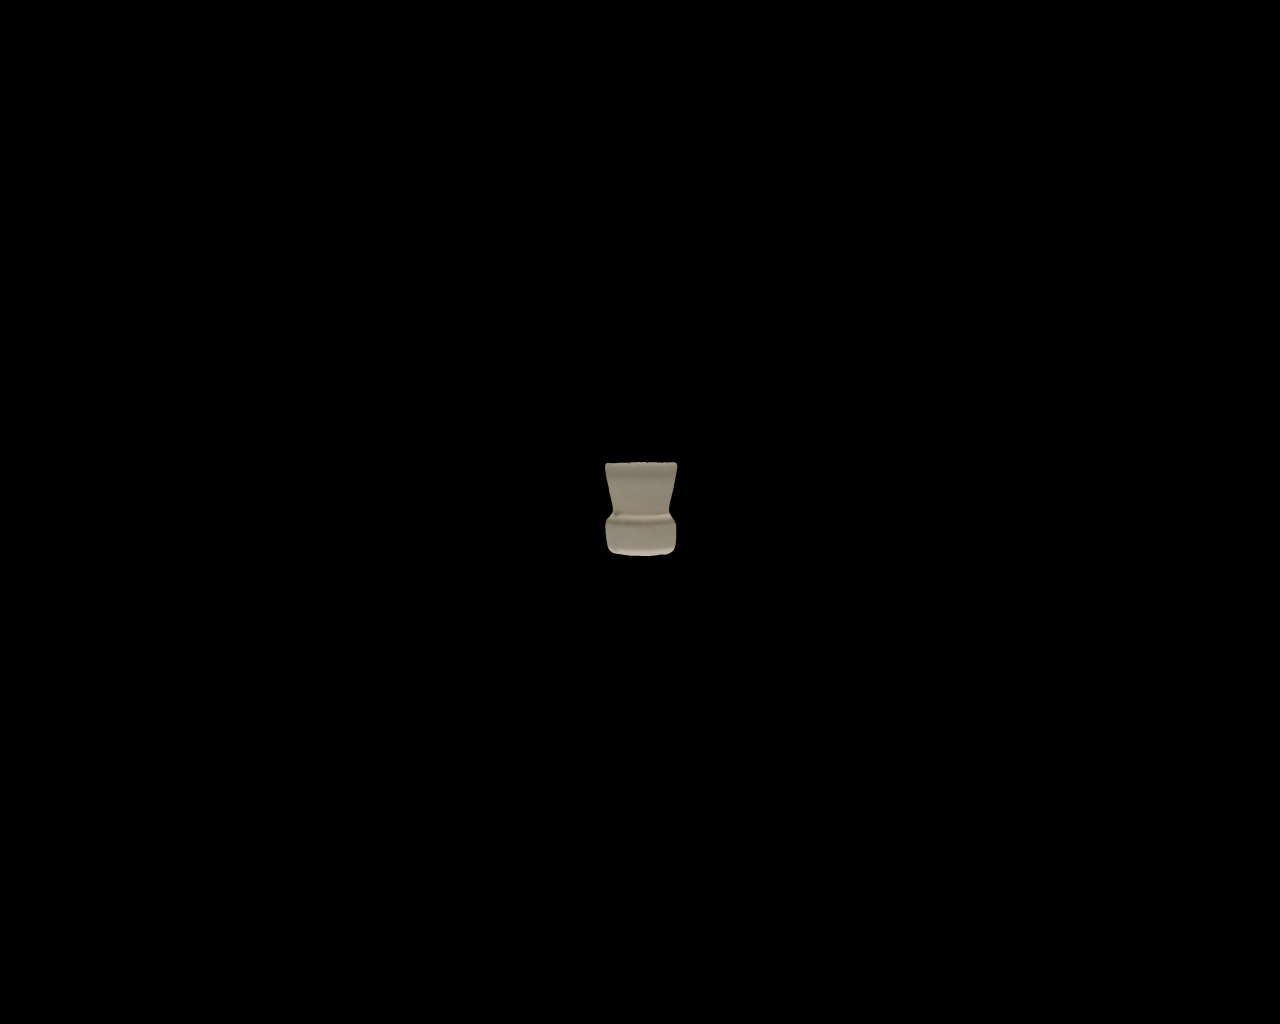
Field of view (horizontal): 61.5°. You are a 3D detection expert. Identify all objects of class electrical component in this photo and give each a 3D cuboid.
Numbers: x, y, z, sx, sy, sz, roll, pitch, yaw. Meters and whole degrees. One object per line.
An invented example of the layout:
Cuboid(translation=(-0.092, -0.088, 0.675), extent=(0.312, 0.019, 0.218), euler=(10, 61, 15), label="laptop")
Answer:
Cuboid(translation=(0.001, -0.003, 0.650), extent=(0.045, 0.055, 0.045), euler=(0, 5, 0), label="electrical component")
